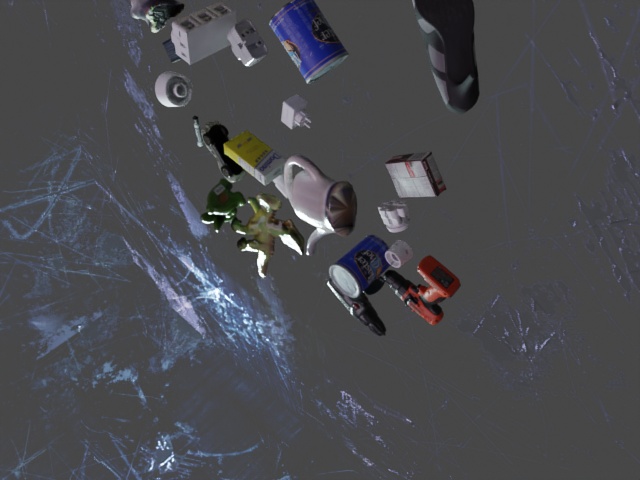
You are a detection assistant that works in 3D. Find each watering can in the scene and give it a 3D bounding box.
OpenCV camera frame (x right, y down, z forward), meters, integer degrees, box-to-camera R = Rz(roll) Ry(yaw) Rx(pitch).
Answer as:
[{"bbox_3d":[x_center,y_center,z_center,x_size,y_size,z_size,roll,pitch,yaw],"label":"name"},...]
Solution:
[{"bbox_3d":[0.004,-0.069,1.374,0.226,0.105,0.340,23,140,41],"label":"watering can"}]

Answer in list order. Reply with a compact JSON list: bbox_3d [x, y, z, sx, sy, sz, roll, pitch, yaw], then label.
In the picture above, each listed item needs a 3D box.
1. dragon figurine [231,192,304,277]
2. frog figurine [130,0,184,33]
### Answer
[{"bbox_3d":[-0.155,-0.002,1.699,0.244,0.124,0.401,17,138,35],"label":"dragon figurine"},{"bbox_3d":[-0.464,-0.661,1.390,0.135,0.123,0.161,-45,73,28],"label":"frog figurine"}]
